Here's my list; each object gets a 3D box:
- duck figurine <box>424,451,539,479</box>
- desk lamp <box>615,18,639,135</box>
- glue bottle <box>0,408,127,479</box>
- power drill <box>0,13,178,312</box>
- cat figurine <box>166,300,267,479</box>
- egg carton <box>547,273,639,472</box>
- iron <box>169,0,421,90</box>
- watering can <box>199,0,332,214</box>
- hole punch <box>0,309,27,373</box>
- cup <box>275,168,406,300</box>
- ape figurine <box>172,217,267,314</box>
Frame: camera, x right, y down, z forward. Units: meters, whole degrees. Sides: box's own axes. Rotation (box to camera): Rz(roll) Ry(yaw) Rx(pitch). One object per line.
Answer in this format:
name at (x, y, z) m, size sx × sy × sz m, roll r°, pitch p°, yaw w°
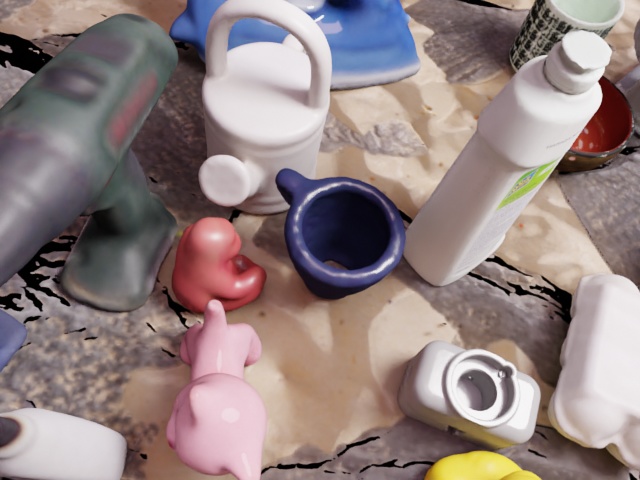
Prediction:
duck figurine at (0.128, 0.185, 0.397) m, size 0.104 × 0.086 × 0.077 m, roll 17°, pitch 63°, yaw 0°
desk lamp at (0.374, -0.187, 0.545) m, size 0.203 × 0.213 × 0.118 m, roll -38°, pitch 74°, yaw -23°
glue bottle at (-0.166, 0.122, 0.336) m, size 0.078 × 0.173 × 0.037 m, roll 4°, pitch 63°, yaw -6°
power drill at (-0.157, -0.030, 0.392) m, size 0.075 × 0.208 × 0.230 m, roll 15°, pitch 63°, yaw 0°
cat figurine at (-0.070, 0.104, 0.390) m, size 0.067 × 0.118 × 0.128 m, roll -2°, pitch 64°, yaw -9°
egg carton at (0.247, 0.104, 0.464) m, size 0.107 × 0.069 × 0.150 m, roll 23°, pitch 63°, yaw 3°
iron at (-0.011, -0.235, 0.552) m, size 0.258 × 0.141 × 0.118 m, roll 8°, pitch 63°, yaw -4°
watering can at (-0.043, -0.101, 0.452) m, size 0.101 × 0.194 × 0.173 m, roll -1°, pitch 64°, yaw -8°
hole punch at (-0.277, 0.070, 0.391) m, size 0.108 × 0.091 × 0.101 m, roll 26°, pitch 63°, yaw 5°
cup at (0.004, 0.002, 0.464) m, size 0.117 × 0.095 × 0.092 m, roll 43°, pitch 66°, yaw 13°
ape figurine at (-0.082, 0.014, 0.447) m, size 0.076 × 0.092 × 0.077 m, roll -29°, pitch 71°, yaw -20°
